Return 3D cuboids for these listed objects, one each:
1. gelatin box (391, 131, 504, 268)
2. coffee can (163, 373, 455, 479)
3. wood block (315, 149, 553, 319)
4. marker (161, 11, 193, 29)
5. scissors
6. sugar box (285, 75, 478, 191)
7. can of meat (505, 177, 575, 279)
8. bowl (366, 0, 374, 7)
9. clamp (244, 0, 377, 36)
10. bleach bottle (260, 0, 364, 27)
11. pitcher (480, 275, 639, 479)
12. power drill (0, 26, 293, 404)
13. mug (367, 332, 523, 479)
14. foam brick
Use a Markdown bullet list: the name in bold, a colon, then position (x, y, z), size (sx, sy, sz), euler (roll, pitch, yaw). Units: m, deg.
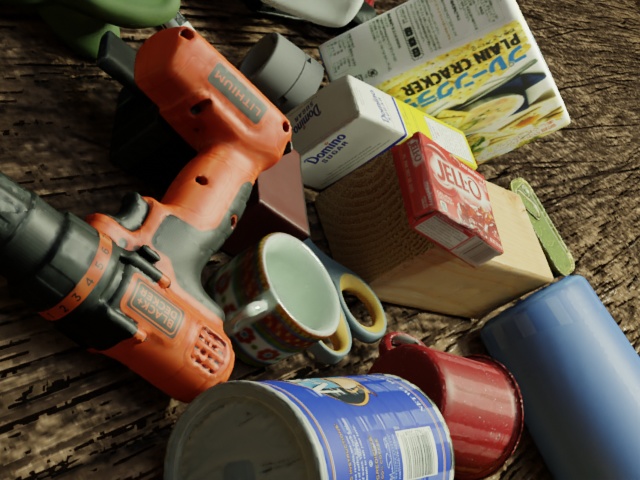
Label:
- **gelatin box**: position (0.094, -0.029, 0.783), size (0.089, 0.030, 0.073), euler (29, 41, -42)
- **coffee can**: position (-0.002, 0.127, 0.592), size (0.140, 0.103, 0.103), euler (7, 56, -55)
- **wood block**: position (0.099, 0.000, 0.891), size (0.205, 0.090, 0.091), euler (14, 51, -53)
- **marker**: position (-0.133, -0.193, 0.787), size (0.121, 0.020, 0.020), euler (53, 29, -10)
- **scissors**: position (-0.005, 0.001, 0.794), size (0.096, 0.016, 0.202), euler (11, 52, -41)
- **sugar box**: position (0.043, -0.073, 0.870), size (0.175, 0.093, 0.048), euler (20, 47, -50)
- **can of meat**: position (0.178, 0.005, 1.016), size (0.102, 0.084, 0.057), euler (60, 29, 3)
- **bowl**: position (0.025, -0.323, 1.127), size (0.162, 0.055, 0.162), euler (38, 34, -32)
- **clamp**: position (-0.002, -0.212, 0.975), size (0.120, 0.039, 0.171), euler (27, 19, -3)
- **bleach bottle**: position (-0.015, -0.256, 0.939), size (0.102, 0.068, 0.251), euler (18, 22, -9)
- **pitcher**: position (0.252, 0.154, 0.941), size (0.243, 0.145, 0.149), euler (61, 7, 11)
- **power drill**: position (-0.099, -0.027, 0.591), size (0.184, 0.057, 0.187), euler (43, 53, -31)
- **mug**: position (0.077, 0.111, 0.756), size (0.081, 0.093, 0.117), euler (20, 34, -42)
- **foam brick**: position (-0.045, -0.031, 0.733), size (0.051, 0.053, 0.078), euler (33, 36, -39)
